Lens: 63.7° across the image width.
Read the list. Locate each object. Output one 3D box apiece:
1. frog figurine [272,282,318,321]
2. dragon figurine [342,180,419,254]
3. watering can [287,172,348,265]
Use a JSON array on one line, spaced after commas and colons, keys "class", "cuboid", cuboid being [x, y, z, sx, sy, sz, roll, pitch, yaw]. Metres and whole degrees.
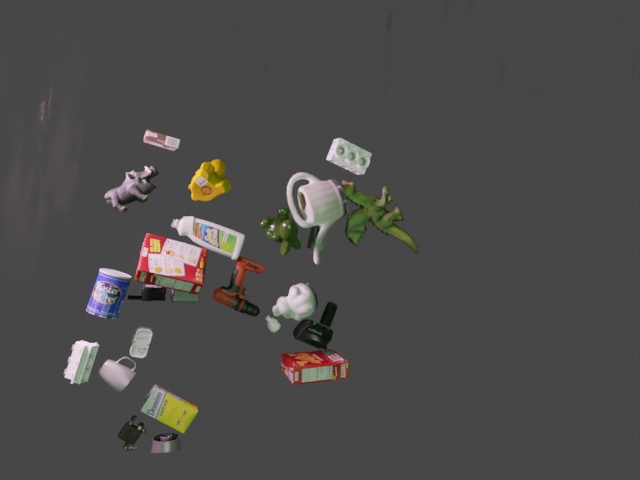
[{"class": "frog figurine", "cuboid": [-0.094, 0.234, 1.904, 0.160, 0.124, 0.135, -13, 117, -31]}, {"class": "dragon figurine", "cuboid": [0.212, -0.068, 2.039, 0.243, 0.123, 0.407, -29, 100, 0]}, {"class": "watering can", "cuboid": [0.006, -0.096, 1.914, 0.226, 0.103, 0.350, -17, 81, -24]}]
